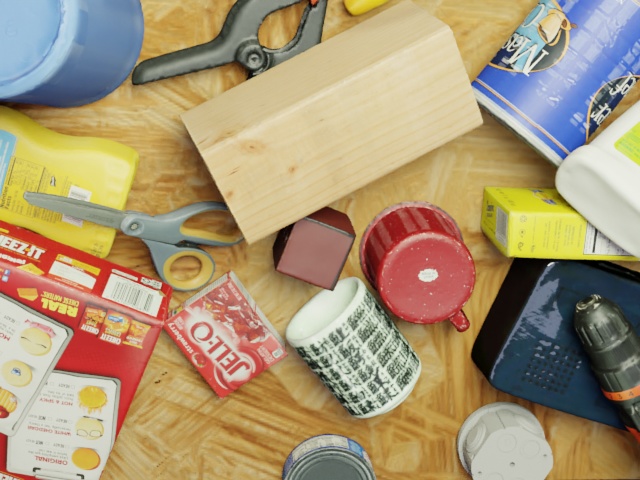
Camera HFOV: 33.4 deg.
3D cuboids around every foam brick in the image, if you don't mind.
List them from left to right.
[{"bbox_3d":[-0.006,0.001,0.885,0.051,0.078,0.053,20,101,-9],"label":"foam brick"}]

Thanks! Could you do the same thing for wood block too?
[{"bbox_3d":[0.008,-0.094,0.831,0.206,0.091,0.090,-28,122,-4],"label":"wood block"}]

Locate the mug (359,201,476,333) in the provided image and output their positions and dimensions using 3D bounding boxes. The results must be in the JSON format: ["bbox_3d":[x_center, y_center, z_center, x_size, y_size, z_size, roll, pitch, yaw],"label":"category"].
[{"bbox_3d":[0.090,0.031,0.897,0.093,0.081,0.117,-33,105,5],"label":"mug"}]

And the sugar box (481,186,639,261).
[{"bbox_3d":[0.231,-0.014,0.890,0.176,0.093,0.048,-1,106,-5],"label":"sugar box"}]

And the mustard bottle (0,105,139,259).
[{"bbox_3d":[-0.250,-0.056,0.859,0.191,0.058,0.096,18,116,-9],"label":"mustard bottle"}]

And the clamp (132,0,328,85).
[{"bbox_3d":[-0.052,-0.138,0.864,0.171,0.039,0.120,-35,117,8],"label":"clamp"}]

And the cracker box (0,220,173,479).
[{"bbox_3d":[-0.233,0.106,0.881,0.164,0.072,0.214,21,117,-9],"label":"cracker box"}]

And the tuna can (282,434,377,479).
[{"bbox_3d":[0.008,0.221,0.970,0.086,0.034,0.086,-1,105,-4],"label":"tuna can"}]

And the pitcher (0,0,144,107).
[{"bbox_3d":[-0.193,-0.162,0.739,0.145,0.243,0.149,4,99,-4],"label":"pitcher"}]

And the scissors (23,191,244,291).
[{"bbox_3d":[-0.149,0.003,0.860,0.201,0.016,0.096,-1,125,-35],"label":"scissors"}]

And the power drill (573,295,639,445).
[{"bbox_3d":[0.318,0.086,0.871,0.188,0.057,0.184,-32,107,5],"label":"power drill"}]

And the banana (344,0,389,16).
[{"bbox_3d":[0.074,-0.269,0.838,0.070,0.037,0.198,16,103,10],"label":"banana"}]

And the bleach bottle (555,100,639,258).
[{"bbox_3d":[0.303,-0.100,0.848,0.102,0.068,0.250,43,68,10],"label":"bleach bottle"}]

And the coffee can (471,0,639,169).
[{"bbox_3d":[0.198,-0.140,0.846,0.102,0.103,0.140,37,100,-13],"label":"coffee can"}]

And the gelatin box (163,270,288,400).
[{"bbox_3d":[-0.082,0.083,0.926,0.073,0.030,0.089,-34,105,6],"label":"gelatin box"}]
